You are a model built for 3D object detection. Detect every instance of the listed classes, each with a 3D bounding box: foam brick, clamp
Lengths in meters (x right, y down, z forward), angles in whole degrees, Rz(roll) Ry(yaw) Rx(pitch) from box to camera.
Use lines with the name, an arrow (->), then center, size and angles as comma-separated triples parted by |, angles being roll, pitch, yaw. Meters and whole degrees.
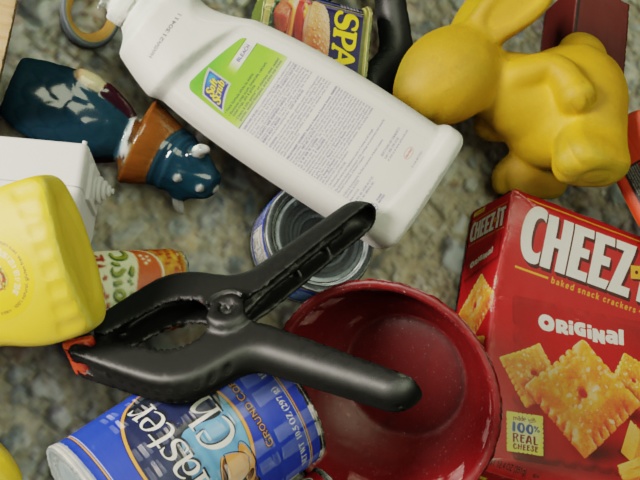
foam brick -> 0.220, -0.164, 0.894 | 0.051, 0.053, 0.078 | 16, 71, -16
clamp -> -0.046, 0.057, 0.636 | 0.210, 0.036, 0.164 | -16, 43, -5
clamp -> 0.079, -0.128, 0.836 | 0.120, 0.039, 0.171 | 18, 76, -24

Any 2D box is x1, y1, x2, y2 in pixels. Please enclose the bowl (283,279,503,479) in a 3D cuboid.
bowl -> 0.049, 0.100, 0.720 | 0.162, 0.162, 0.055 | 59, 25, 3

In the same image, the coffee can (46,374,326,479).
coffee can -> -0.082, 0.134, 0.662 | 0.140, 0.103, 0.103 | -32, 88, -26

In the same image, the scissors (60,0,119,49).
scissors -> -0.164, -0.221, 0.783 | 0.096, 0.016, 0.202 | -20, 82, -25

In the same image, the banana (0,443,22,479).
banana -> -0.261, 0.130, 0.631 | 0.197, 0.037, 0.069 | 16, 69, -16

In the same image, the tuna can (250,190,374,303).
tuna can -> -0.005, 0.001, 0.769 | 0.086, 0.034, 0.086 | 6, 73, -19

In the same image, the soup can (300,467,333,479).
soup can -> -0.026, 0.201, 0.678 | 0.102, 0.069, 0.068 | -30, 87, -18

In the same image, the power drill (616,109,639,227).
power drill -> 0.301, -0.067, 0.862 | 0.187, 0.057, 0.184 | -8, 67, -47

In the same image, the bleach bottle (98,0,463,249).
bleach bottle -> -0.032, -0.100, 0.722 | 0.250, 0.068, 0.102 | 35, 83, -10

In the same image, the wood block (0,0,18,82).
wood block -> -0.300, -0.142, 0.666 | 0.205, 0.091, 0.090 | 13, 71, -18

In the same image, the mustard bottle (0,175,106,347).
mustard bottle -> -0.230, 0.033, 0.629 | 0.192, 0.058, 0.096 | -17, 96, 8

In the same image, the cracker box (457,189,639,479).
cracker box -> 0.183, 0.089, 0.795 | 0.164, 0.072, 0.213 | 19, 68, -16

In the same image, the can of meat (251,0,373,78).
can of meat -> -0.012, -0.133, 0.794 | 0.083, 0.058, 0.102 | 12, 71, -15
